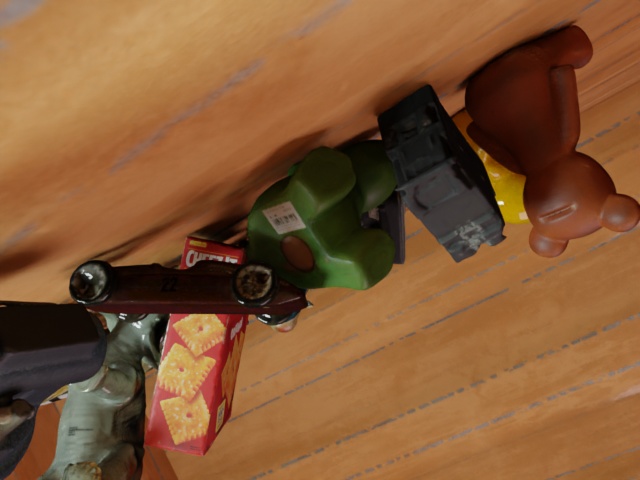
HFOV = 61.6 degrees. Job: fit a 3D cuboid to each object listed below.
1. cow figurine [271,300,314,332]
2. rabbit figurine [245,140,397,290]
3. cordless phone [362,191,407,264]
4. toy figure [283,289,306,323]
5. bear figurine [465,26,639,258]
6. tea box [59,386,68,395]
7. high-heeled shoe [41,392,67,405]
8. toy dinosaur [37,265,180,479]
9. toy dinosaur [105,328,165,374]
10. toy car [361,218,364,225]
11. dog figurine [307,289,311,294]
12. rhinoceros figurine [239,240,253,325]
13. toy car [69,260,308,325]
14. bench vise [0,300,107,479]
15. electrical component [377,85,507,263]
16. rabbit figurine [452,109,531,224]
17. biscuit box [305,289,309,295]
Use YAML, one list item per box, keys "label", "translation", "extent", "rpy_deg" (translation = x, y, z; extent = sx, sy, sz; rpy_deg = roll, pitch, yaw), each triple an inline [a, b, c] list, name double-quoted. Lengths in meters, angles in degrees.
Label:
- label: "cow figurine"
  translation: [-0.062, 0.093, 1.081]
  extent: [0.085, 0.195, 0.127]
  rpy_deg: [15, 148, -16]
- label: "rabbit figurine"
  translation: [0.017, -0.029, 0.517]
  extent: [0.159, 0.121, 0.170]
  rpy_deg: [-28, -167, 48]
- label: "cordless phone"
  translation: [0.141, -0.066, 0.836]
  extent: [0.184, 0.089, 0.146]
  rpy_deg: [-40, 139, -30]
- label: "toy figure"
  translation: [-0.047, 0.042, 0.579]
  extent: [0.058, 0.064, 0.154]
  rpy_deg: [9, -169, -8]
- label: "bear figurine"
  translation: [0.231, -0.093, 0.525]
  extent: [0.132, 0.196, 0.120]
  rpy_deg: [-27, 173, -38]
- label: "tea box"
  translation: [-0.413, 0.203, 0.814]
  extent: [0.098, 0.068, 0.169]
  rpy_deg: [-25, 174, -42]
- label: "high-heeled shoe"
  translation: [-0.480, 0.261, 1.037]
  extent: [0.145, 0.086, 0.248]
  rpy_deg: [-26, 172, 12]
- label: "toy dinosaur"
  translation: [-0.238, 0.216, 0.590]
  extent: [0.131, 0.404, 0.192]
  rpy_deg: [1, 162, 15]
- label: "toy dinosaur"
  translation: [-0.292, 0.175, 1.005]
  extent: [0.199, 0.105, 0.471]
  rpy_deg: [-28, 175, -4]
- label: "toy car"
  translation: [-0.002, -0.002, 0.775]
  extent: [0.162, 0.103, 0.109]
  rpy_deg: [-34, 172, 39]
- label: "dog figurine"
  translation: [0.027, 0.000, 0.948]
  extent: [0.219, 0.108, 0.191]
  rpy_deg: [-32, 168, 6]
- label: "rhinoceros figurine"
  translation: [-0.131, 0.076, 0.829]
  extent: [0.073, 0.112, 0.190]
  rpy_deg: [-29, 169, -27]
- label: "toy car"
  translation: [-0.112, 0.042, 0.463]
  extent: [0.202, 0.053, 0.089]
  rpy_deg: [-2, 158, 8]
- label: "bench vise"
  translation: [-0.244, 0.100, 0.290]
  extent: [0.240, 0.129, 0.223]
  rpy_deg: [-37, 176, 13]
- label: "electrical component"
  translation: [0.106, -0.065, 0.475]
  extent: [0.058, 0.134, 0.114]
  rpy_deg: [-27, 134, 23]
- label: "rabbit figurine"
  translation: [0.227, -0.091, 0.702]
  extent: [0.162, 0.173, 0.122]
  rpy_deg: [-33, 179, 9]
- label: "biscuit box"
  translation: [-0.025, 0.020, 0.696]
  extent: [0.059, 0.063, 0.202]
  rpy_deg: [-58, 176, -37]
